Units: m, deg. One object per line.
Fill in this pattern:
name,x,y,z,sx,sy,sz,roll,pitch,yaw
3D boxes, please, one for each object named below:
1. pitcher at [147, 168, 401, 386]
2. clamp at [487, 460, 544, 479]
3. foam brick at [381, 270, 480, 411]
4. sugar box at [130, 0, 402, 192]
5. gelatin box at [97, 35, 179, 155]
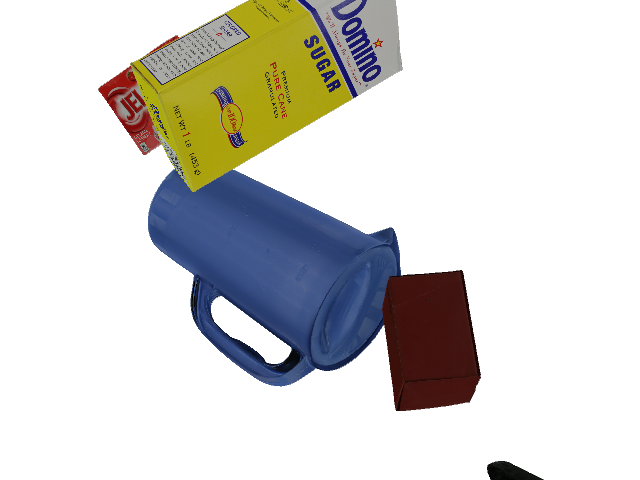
pitcher,-0.058,0.022,1.032,0.243,0.145,0.148,29,30,30
clamp,0.215,0.241,0.835,0.210,0.036,0.164,0,33,25
foam brick,0.072,0.066,0.706,0.051,0.078,0.053,-3,-28,-4
sugar box,-0.029,-0.114,0.705,0.176,0.048,0.093,-30,-37,-13
gelatin box,-0.142,-0.127,0.942,0.089,0.073,0.030,-26,14,31
